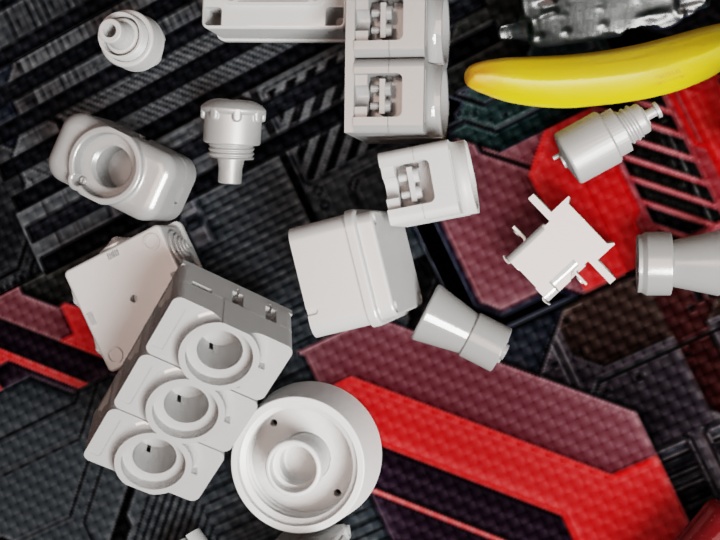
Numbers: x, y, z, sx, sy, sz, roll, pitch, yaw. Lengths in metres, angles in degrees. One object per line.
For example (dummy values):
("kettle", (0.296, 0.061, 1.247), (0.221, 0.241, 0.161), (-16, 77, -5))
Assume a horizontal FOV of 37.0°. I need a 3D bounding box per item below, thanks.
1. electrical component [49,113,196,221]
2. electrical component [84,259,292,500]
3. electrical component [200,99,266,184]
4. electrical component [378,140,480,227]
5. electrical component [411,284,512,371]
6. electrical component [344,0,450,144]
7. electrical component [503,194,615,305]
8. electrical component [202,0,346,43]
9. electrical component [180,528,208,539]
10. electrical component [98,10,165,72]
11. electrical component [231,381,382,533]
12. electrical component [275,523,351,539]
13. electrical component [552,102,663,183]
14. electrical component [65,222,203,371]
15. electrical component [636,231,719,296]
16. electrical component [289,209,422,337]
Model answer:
("electrical component", (-0.179, -0.076, 0.803), (0.095, 0.059, 0.053), (26, 96, 9))
("electrical component", (-0.122, 0.083, 0.763), (0.089, 0.061, 0.150), (26, 113, -17))
("electrical component", (-0.095, -0.095, 0.796), (0.048, 0.048, 0.062), (6, 100, 10))
("electrical component", (0.050, -0.059, 0.746), (0.056, 0.089, 0.050), (-10, 90, 11))
("electrical component", (0.075, 0.044, 0.770), (0.065, 0.044, 0.044), (27, 96, 4))
("electrical component", (0.029, -0.166, 0.747), (0.062, 0.089, 0.150), (1, 92, 10))
("electrical component", (0.140, -0.014, 0.756), (0.064, 0.042, 0.081), (-45, 83, 12))
("electrical component", (-0.055, -0.222, 0.778), (0.109, 0.056, 0.108), (3, 92, 10))
("electrical component", (-0.122, 0.224, 0.813), (0.040, 0.040, 0.046), (-39, 78, 9))
("electrical component", (-0.173, -0.172, 0.798), (0.043, 0.062, 0.043), (0, 92, 10))
("electrical component", (-0.042, 0.138, 0.784), (0.108, 0.060, 0.108), (0, 92, 10))
("electrical component", (-0.041, 0.226, 0.768), (0.061, 0.096, 0.061), (-9, 90, 11))
("electrical component", (0.172, -0.092, 0.747), (0.078, 0.040, 0.040), (-29, 86, 10))
("electrical component", (-0.162, 0.020, 0.809), (0.100, 0.048, 0.099), (-26, 87, 10))
("electrical component", (0.219, -0.005, 0.739), (0.055, 0.045, 0.045), (0, 92, 11))
("electrical component", (0.000, 0.000, 0.745), (0.057, 0.113, 0.078), (-14, 89, 13))
